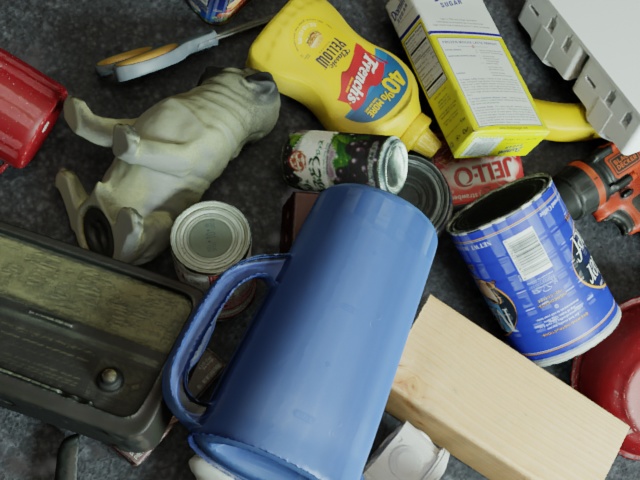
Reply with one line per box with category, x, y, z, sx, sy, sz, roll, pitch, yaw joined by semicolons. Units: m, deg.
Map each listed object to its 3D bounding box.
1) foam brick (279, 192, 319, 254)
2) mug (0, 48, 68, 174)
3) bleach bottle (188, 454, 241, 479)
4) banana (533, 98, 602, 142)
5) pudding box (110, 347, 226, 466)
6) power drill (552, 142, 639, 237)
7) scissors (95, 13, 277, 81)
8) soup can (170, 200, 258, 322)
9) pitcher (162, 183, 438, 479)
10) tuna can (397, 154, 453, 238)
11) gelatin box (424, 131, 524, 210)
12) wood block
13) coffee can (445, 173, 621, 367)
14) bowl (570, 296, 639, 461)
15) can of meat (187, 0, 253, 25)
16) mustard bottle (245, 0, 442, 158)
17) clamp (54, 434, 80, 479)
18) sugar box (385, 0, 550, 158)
foam brick;-0.006;0.001;0.949;0.051;0.053;0.078;6;75;-11
mug;-0.274;-0.104;0.904;0.081;0.093;0.117;31;103;-9
bleach bottle;-0.070;0.264;0.860;0.102;0.068;0.251;-5;79;-15
banana;0.253;-0.129;1.047;0.197;0.037;0.069;1;76;-12
pudding box;-0.149;0.119;0.896;0.090;0.039;0.113;41;71;1
power drill;0.299;-0.002;1.015;0.184;0.057;0.187;-32;85;-18
scissors;-0.123;-0.180;0.979;0.201;0.096;0.016;-34;118;-46
soup can;-0.088;0.019;0.893;0.068;0.102;0.068;0;64;-1
pitcher;-0.004;0.074;0.831;0.145;0.149;0.242;10;62;28
tuna can;0.077;-0.034;0.971;0.086;0.033;0.086;-2;80;10
gelatin box;0.147;-0.069;1.012;0.089;0.030;0.073;-7;79;-14
wood block;0.148;0.147;0.929;0.206;0.090;0.090;33;72;-2
coffee can;0.188;0.026;0.943;0.102;0.103;0.140;-33;101;-18
bowl;0.310;0.132;0.954;0.162;0.055;0.162;0;101;0
can of meat;-0.075;-0.254;0.980;0.057;0.084;0.102;45;71;1
mustard bottle;0.032;-0.140;0.984;0.191;0.058;0.096;38;67;2
clamp;-0.186;0.256;0.856;0.120;0.039;0.171;25;76;0
sugar box;0.135;-0.160;0.995;0.093;0.048;0.176;-4;60;-34
